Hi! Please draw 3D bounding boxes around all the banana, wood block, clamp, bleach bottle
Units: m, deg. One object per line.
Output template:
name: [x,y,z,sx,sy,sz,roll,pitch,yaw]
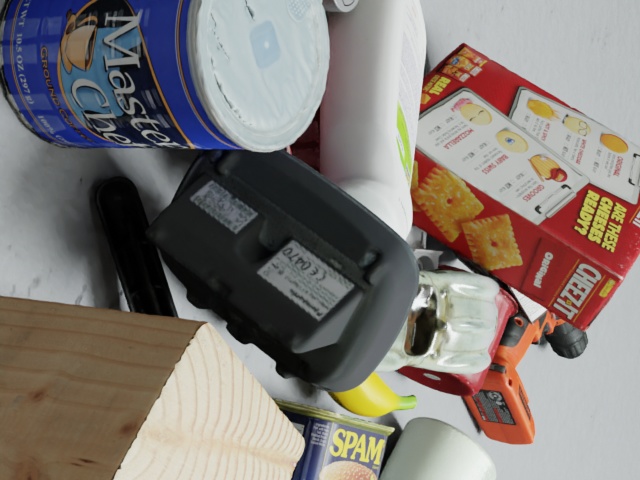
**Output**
banana: [0.016,0.055,0.762,0.069,0.037,0.198,-39,122,-40]
wood block: [-0.125,0.083,0.450,0.090,0.206,0.090,57,48,-40]
clamp: [-0.081,0.088,0.602,0.164,0.036,0.210,-109,-177,-56]
bleach bottle: [0.031,-0.078,0.702,0.250,0.068,0.102,-83,158,-43]

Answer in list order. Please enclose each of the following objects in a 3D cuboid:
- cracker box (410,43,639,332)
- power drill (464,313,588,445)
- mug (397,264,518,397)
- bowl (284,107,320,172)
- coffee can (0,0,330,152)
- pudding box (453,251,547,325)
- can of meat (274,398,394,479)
cracker box: [0.154,-0.047,0.833,0.164,0.214,0.072,-44,163,-44]
power drill: [0.205,0.105,1.050,0.184,0.057,0.187,58,46,-35]
mug: [0.096,0.071,0.875,0.117,0.093,0.081,31,70,-19]
bowl: [-0.035,-0.084,0.661,0.162,0.055,0.162,-5,90,-81]
coffee can: [-0.081,-0.097,0.550,0.102,0.141,0.103,-8,100,-54]
pudding box: [0.145,0.009,0.909,0.039,0.114,0.090,-43,134,-3]
can of meat: [0.002,0.165,0.768,0.102,0.058,0.084,26,75,-52]
